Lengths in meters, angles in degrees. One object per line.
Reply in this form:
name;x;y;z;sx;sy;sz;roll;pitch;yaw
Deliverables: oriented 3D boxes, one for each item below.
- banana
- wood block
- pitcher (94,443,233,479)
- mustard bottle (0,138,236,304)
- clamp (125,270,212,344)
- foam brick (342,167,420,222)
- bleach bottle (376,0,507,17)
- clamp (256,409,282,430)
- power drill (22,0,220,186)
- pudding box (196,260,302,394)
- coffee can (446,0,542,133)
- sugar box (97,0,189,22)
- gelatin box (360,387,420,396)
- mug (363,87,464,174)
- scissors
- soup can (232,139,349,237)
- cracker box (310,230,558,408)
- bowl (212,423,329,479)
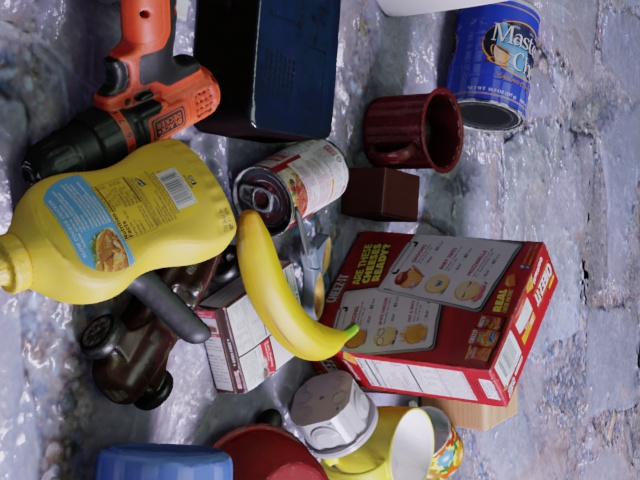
banana;-0.029;0.056;0.967;0.197;0.037;0.069;51;44;-41
wood block;0.174;0.112;1.273;0.090;0.091;0.206;-12;101;-53
pitcher;-0.127;0.286;0.842;0.144;0.149;0.243;8;81;-39
mustard bottle;-0.158;-0.006;0.757;0.191;0.058;0.096;-24;74;-39
clamp;-0.146;0.000;0.829;0.171;0.039;0.120;28;53;-31
foam brick;0.066;-0.048;1.149;0.078;0.053;0.051;9;84;-55
bleach bottle;0.181;-0.296;1.129;0.068;0.251;0.102;48;54;-44
clamp;-0.048;0.290;1.011;0.164;0.036;0.209;52;51;-33
power drill;-0.155;-0.142;0.792;0.184;0.057;0.188;-36;139;-38
pudding box;-0.060;0.079;0.990;0.113;0.039;0.090;-35;118;-51
coffee can;0.209;-0.214;1.300;0.102;0.103;0.140;28;69;-51
sugar box;-0.141;-0.272;0.860;0.093;0.048;0.176;14;83;-53
gelatin box;0.095;0.143;1.164;0.073;0.089;0.030;-20;104;-53
mug;0.094;-0.112;1.161;0.117;0.082;0.093;-47;127;-43
scissors;-0.007;0.001;1.019;0.202;0.016;0.096;86;14;-51
soup can;-0.026;-0.052;1.007;0.102;0.069;0.068;-33;118;-50
cracker box;0.111;0.075;1.078;0.164;0.214;0.072;-61;138;-33
bowl;-0.039;0.246;0.959;0.161;0.055;0.162;9;77;-40
